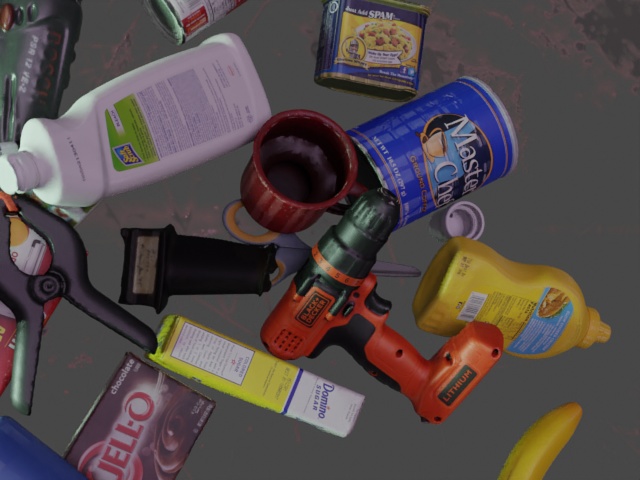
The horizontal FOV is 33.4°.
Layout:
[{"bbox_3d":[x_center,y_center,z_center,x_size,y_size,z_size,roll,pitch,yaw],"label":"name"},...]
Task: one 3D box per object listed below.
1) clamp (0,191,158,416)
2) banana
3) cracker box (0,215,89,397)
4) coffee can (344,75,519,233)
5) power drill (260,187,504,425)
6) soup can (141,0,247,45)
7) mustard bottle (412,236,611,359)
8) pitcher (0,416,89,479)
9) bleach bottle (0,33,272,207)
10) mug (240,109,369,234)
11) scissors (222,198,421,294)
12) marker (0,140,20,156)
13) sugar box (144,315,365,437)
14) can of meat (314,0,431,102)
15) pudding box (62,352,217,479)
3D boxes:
[{"bbox_3d":[-0.201,0.039,0.834,0.120,0.039,0.171,-16,91,-26],"label":"clamp"},{"bbox_3d":[0.197,0.242,1.021,0.069,0.037,0.198,25,79,-32],"label":"banana"},{"bbox_3d":[-0.322,0.025,0.853,0.213,0.072,0.164,33,77,-13],"label":"cracker box"},{"bbox_3d":[0.095,-0.078,0.978,0.140,0.103,0.103,-26,94,-18],"label":"coffee can"},{"bbox_3d":[0.065,0.064,0.938,0.187,0.057,0.185,32,115,-9],"label":"power drill"},{"bbox_3d":[-0.102,-0.227,0.946,0.102,0.069,0.068,-38,97,-16],"label":"soup can"},{"bbox_3d":[0.191,0.065,1.009,0.191,0.058,0.096,17,118,-16],"label":"mustard bottle"},{"bbox_3d":[-0.193,0.250,0.827,0.243,0.145,0.149,43,104,-4],"label":"pitcher"},{"bbox_3d":[-0.153,-0.094,0.867,0.250,0.068,0.102,-26,94,-44],"label":"bleach bottle"},{"bbox_3d":[-0.012,-0.051,0.939,0.117,0.082,0.093,20,65,-10],"label":"mug"},{"bbox_3d":[-0.006,0.001,0.983,0.201,0.016,0.096,-8,87,-18],"label":"scissors"},{"bbox_3d":[-0.269,-0.064,0.835,0.120,0.020,0.020,-14,90,-29],"label":"marker"},{"bbox_3d":[-0.058,0.118,0.918,0.176,0.093,0.048,27,78,-14],"label":"sugar box"},{"bbox_3d":[0.048,-0.180,0.996,0.102,0.057,0.084,9,85,-16],"label":"can of meat"},{"bbox_3d":[-0.155,0.165,0.910,0.090,0.039,0.113,32,77,-12],"label":"pudding box"}]
